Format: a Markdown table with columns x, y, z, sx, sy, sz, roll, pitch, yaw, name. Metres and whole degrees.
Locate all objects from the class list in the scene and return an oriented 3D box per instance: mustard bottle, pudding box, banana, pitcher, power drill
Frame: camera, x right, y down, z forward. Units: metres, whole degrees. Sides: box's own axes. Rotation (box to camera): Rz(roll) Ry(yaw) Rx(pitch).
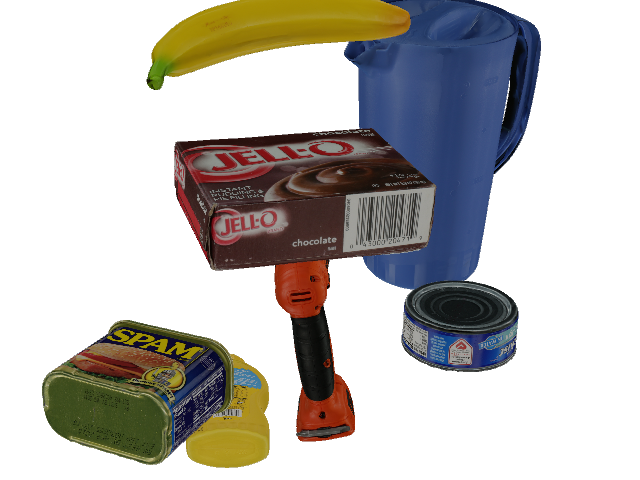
| x | y | z | sx | sy | sz | roll | pitch | yaw | name |
| --- | --- | --- | --- | --- | --- | --- | --- | --- | --- |
| -0.111 | 0.196 | 1.297 | 0.096 | 0.058 | 0.191 | -2 | 27 | -2 | mustard bottle |
| -0.011 | -0.024 | 0.535 | 0.113 | 0.039 | 0.090 | -4 | 26 | -17 | pudding box |
| -0.036 | -0.143 | 0.744 | 0.197 | 0.070 | 0.037 | -18 | -38 | -19 | banana |
| 0.103 | -0.085 | 0.933 | 0.149 | 0.243 | 0.144 | 9 | 32 | 13 | pitcher |
| -0.009 | 0.083 | 1.029 | 0.057 | 0.187 | 0.184 | -9 | 18 | 4 | power drill |

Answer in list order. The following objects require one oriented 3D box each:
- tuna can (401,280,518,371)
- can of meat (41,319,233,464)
| x | y | z | sx | sy | sz | roll | pitch | yaw | name |
| --- | --- | --- | --- | --- | --- | --- | --- | --- | --- |
| 0.104 | 0.062 | 0.792 | 0.086 | 0.034 | 0.086 | 1 | 24 | -1 | tuna can |
| -0.122 | 0.100 | 0.715 | 0.102 | 0.057 | 0.083 | 11 | 22 | 21 | can of meat |
